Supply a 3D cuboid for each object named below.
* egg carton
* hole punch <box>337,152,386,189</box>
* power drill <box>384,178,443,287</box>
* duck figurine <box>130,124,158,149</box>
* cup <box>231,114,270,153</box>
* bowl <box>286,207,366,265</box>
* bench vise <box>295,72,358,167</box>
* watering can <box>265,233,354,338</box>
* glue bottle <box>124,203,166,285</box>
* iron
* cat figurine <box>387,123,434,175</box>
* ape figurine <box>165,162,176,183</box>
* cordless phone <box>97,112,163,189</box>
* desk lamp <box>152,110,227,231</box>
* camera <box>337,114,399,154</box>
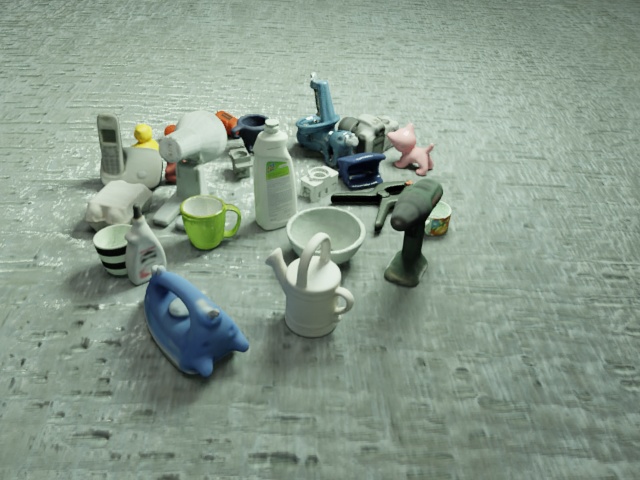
[{"bbox_3d":[-0.449,-0.076,1.283,0.107,0.069,0.150,10,38,9],"label":"egg carton"},{"bbox_3d":[0.101,-0.193,1.455,0.109,0.091,0.100,-13,40,-19],"label":"hole punch"},{"bbox_3d":[0.183,-0.016,1.136,0.075,0.208,0.230,17,40,18],"label":"power drill"},{"bbox_3d":[-0.466,-0.261,1.507,0.077,0.086,0.104,6,38,4],"label":"duck figurine"},{"bbox_3d":[-0.186,-0.276,1.538,0.118,0.095,0.091,-28,47,-34],"label":"cup"},{"bbox_3d":[0.011,0.004,1.208,0.167,0.075,0.167,2,38,-1],"label":"bowl"},{"bbox_3d":[0.027,-0.320,1.509,0.206,0.220,0.122,21,41,22],"label":"bench vise"},{"bbox_3d":[-0.020,0.071,1.022,0.172,0.194,0.101,8,38,7],"label":"watering can"},{"bbox_3d":[-0.343,0.003,1.104,0.037,0.173,0.078,30,45,31],"label":"glue bottle"},{"bbox_3d":[-0.241,0.115,0.993,0.257,0.141,0.119,32,46,32],"label":"iron"},{"bbox_3d":[0.241,-0.247,1.512,0.127,0.118,0.067,21,41,22],"label":"cat figurine"},{"bbox_3d":[-0.357,-0.190,1.419,0.076,0.092,0.078,21,41,22],"label":"ape figurine"},{"bbox_3d":[-0.455,-0.212,1.364,0.147,0.185,0.094,0,38,-4],"label":"cordless phone"},{"bbox_3d":[-0.295,-0.164,1.290,0.117,0.214,0.203,11,39,11],"label":"desk lamp"},{"bbox_3d":[0.128,-0.309,1.598,0.136,0.101,0.143,31,46,32],"label":"camera"}]
